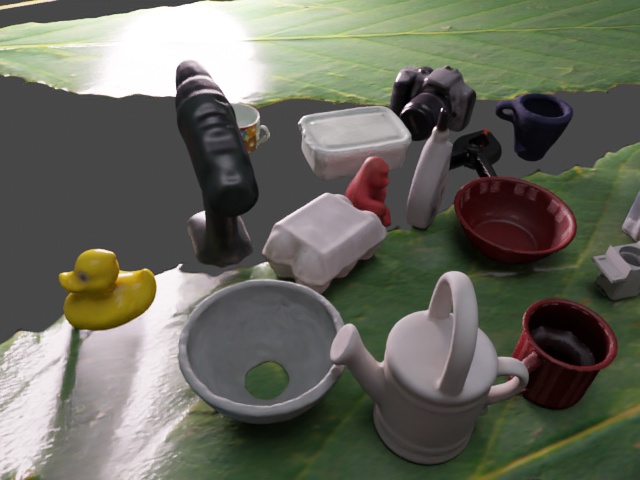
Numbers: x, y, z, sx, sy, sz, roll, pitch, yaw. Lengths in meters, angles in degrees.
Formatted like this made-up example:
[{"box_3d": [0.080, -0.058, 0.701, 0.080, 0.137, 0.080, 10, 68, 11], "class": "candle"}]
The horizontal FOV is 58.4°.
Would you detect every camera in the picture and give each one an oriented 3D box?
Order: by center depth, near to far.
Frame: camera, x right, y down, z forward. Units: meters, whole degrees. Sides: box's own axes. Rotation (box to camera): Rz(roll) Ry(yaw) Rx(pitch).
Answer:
[{"box_3d": [0.179, -0.238, 0.980, 0.142, 0.101, 0.137, 26, 47, 23], "class": "camera"}]

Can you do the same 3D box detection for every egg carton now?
[{"box_3d": [0.007, 0.003, 0.724, 0.107, 0.069, 0.151, 33, 49, 28], "class": "egg carton"}]

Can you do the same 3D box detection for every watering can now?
[{"box_3d": [0.100, 0.113, 0.517, 0.173, 0.194, 0.100, -10, 44, -15], "class": "watering can"}]

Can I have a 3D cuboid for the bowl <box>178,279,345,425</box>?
[{"box_3d": [-0.056, 0.123, 0.583, 0.167, 0.075, 0.167, 2, 42, -2], "class": "bowl"}]

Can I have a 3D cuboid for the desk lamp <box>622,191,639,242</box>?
[{"box_3d": [0.485, -0.084, 0.751, 0.117, 0.214, 0.204, 26, 47, 23], "class": "desk lamp"}]

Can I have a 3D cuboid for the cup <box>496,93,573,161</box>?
[{"box_3d": [0.338, -0.180, 0.934, 0.117, 0.095, 0.092, 10, 42, 6], "class": "cup"}]

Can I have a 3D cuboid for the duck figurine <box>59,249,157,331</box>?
[{"box_3d": [-0.239, 0.047, 0.643, 0.105, 0.086, 0.077, -15, 45, -20], "class": "duck figurine"}]

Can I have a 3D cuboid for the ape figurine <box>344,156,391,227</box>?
[{"box_3d": [0.073, -0.073, 0.796, 0.076, 0.092, 0.078, 20, 44, 17], "class": "ape figurine"}]

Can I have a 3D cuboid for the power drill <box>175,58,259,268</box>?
[{"box_3d": [-0.131, -0.081, 0.702, 0.076, 0.208, 0.229, -14, 45, -18], "class": "power drill"}]

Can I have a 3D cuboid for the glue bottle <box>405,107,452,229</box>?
[{"box_3d": [0.154, -0.101, 0.773, 0.037, 0.173, 0.078, 22, 45, 19], "class": "glue bottle"}]
